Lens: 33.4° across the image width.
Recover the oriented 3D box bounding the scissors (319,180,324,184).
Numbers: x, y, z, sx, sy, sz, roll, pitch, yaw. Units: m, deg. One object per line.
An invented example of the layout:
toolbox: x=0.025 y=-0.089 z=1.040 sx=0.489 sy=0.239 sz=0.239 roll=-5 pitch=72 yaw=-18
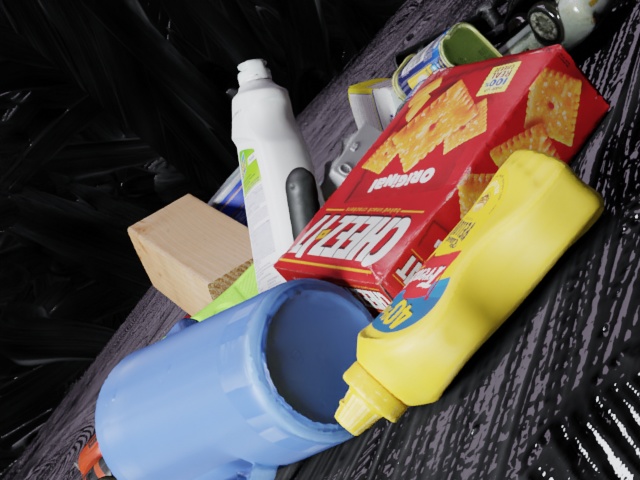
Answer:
scissors: x=-0.007 y=0.001 z=1.131 sx=0.202 sy=0.096 sz=0.016 roll=-42 pitch=39 yaw=26

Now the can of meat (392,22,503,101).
can of meat: x=0.130 y=-0.141 z=0.981 sx=0.057 sy=0.102 sz=0.084 roll=-53 pitch=11 yaw=-27

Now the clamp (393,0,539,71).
clamp: x=0.169 y=-0.220 z=1.088 sx=0.165 sy=0.036 sz=0.209 roll=-32 pitch=-6 yaw=26

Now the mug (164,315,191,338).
mug: x=-0.137 y=0.136 z=1.196 sx=0.117 sy=0.093 sz=0.081 roll=-14 pitch=27 yaw=43

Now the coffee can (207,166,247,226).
coffee can: x=-0.056 y=-0.029 z=1.291 sx=0.103 sy=0.140 sz=0.103 roll=-48 pitch=8 yaw=9

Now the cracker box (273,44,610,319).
cracker box: x=0.081 y=-0.036 z=0.766 sx=0.213 sy=0.072 sz=0.164 roll=-51 pitch=22 yaw=-16

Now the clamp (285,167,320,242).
clamp: x=-0.003 y=0.025 z=0.850 sx=0.039 sy=0.120 sz=0.171 roll=4 pitch=77 yaw=41

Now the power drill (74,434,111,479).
power drill: x=-0.242 y=0.260 z=1.257 sx=0.184 sy=0.057 sz=0.187 roll=-49 pitch=8 yaw=6

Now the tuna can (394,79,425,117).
tuna can: x=0.112 y=-0.104 z=0.959 sx=0.033 sy=0.086 sz=0.086 roll=-53 pitch=9 yaw=-31

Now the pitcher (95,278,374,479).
pitcher: x=-0.058 y=0.121 z=0.759 sx=0.144 sy=0.149 sz=0.243 roll=-37 pitch=3 yaw=-36

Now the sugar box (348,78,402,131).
sugar box: x=0.079 y=-0.121 z=1.111 sx=0.048 sy=0.093 sz=0.176 roll=-21 pitch=12 yaw=-10

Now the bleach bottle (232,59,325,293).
bleach bottle: x=-0.034 y=-0.045 z=0.962 sx=0.068 sy=0.251 sz=0.103 roll=-7 pitch=-11 yaw=-25

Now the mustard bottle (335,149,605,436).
mustard bottle: x=0.077 y=0.036 z=0.617 sx=0.191 sy=0.058 sz=0.096 roll=-50 pitch=9 yaw=0

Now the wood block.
wood block: x=-0.121 y=0.031 z=1.192 sx=0.090 sy=0.090 sz=0.206 roll=-32 pitch=32 yaw=-21
